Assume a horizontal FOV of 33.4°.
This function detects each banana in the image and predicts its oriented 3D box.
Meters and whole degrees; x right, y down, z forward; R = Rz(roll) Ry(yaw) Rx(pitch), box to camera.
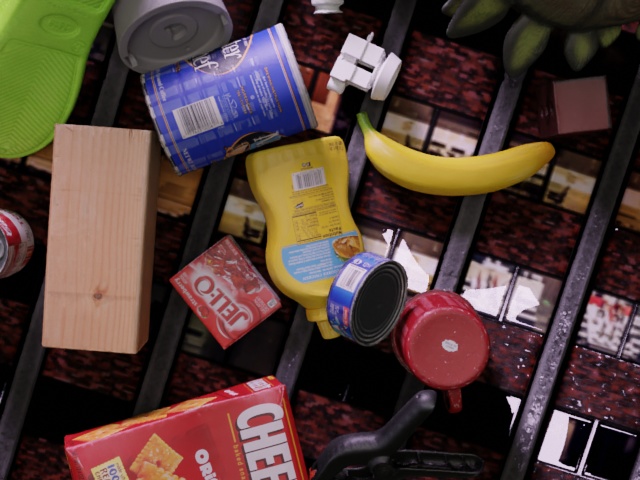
[{"bbox_3d":[0.128,-0.076,1.039,0.198,0.037,0.069,10,96,-1],"label":"banana"}]

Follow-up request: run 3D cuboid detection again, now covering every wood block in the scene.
[{"bbox_3d":[-0.206,-0.004,1.015,0.091,0.090,0.206,5,94,-2],"label":"wood block"}]

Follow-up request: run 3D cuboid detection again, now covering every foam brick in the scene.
[{"bbox_3d":[0.240,-0.126,1.017,0.051,0.078,0.053,-7,92,0],"label":"foam brick"}]

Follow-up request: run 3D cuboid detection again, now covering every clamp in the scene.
[{"bbox_3d":[0.072,0.216,1.042,0.172,0.039,0.120,-30,115,26],"label":"clamp"}]

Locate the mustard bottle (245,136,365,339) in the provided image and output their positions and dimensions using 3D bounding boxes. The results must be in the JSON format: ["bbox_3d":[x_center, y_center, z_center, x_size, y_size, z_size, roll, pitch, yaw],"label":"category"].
[{"bbox_3d":[-0.007,0.001,1.031,0.096,0.058,0.191,-13,95,-20],"label":"mustard bottle"}]

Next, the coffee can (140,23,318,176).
[{"bbox_3d":[-0.084,-0.131,1.001,0.140,0.103,0.103,-20,94,1],"label":"coffee can"}]

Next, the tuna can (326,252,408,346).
[{"bbox_3d":[0.045,0.055,1.012,0.034,0.086,0.086,22,94,37],"label":"tuna can"}]

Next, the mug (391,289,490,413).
[{"bbox_3d":[0.120,0.110,1.029,0.093,0.081,0.117,-8,94,0],"label":"mug"}]

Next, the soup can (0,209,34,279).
[{"bbox_3d":[-0.315,0.005,1.008,0.068,0.102,0.068,0,94,-1],"label":"soup can"}]

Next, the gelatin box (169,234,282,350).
[{"bbox_3d":[-0.092,0.051,1.049,0.073,0.030,0.089,-37,93,2],"label":"gelatin box"}]

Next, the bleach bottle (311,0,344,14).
[{"bbox_3d":[0.000,-0.340,0.998,0.068,0.102,0.251,-4,100,-8],"label":"bleach bottle"}]

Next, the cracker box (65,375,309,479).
[{"bbox_3d":[-0.120,0.239,1.021,0.213,0.072,0.164,-15,94,-13],"label":"cracker box"}]
